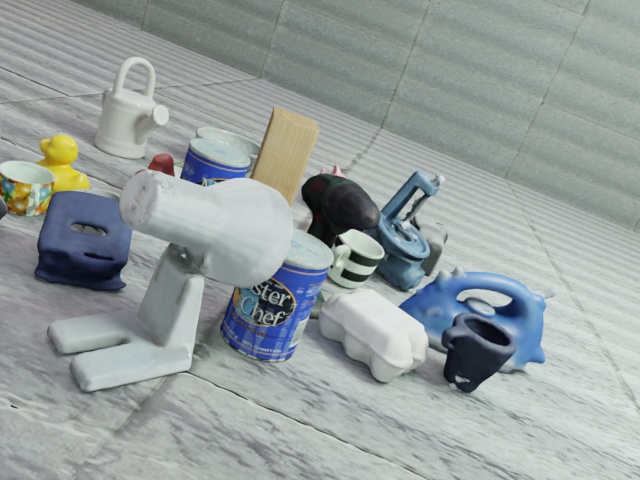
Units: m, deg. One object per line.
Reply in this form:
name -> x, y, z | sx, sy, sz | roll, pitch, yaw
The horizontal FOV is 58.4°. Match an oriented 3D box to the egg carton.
egg carton -> 0.074, 0.126, 0.787 | 0.150, 0.069, 0.107 | 34, 23, 30

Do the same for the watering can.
watering can -> -0.374, -0.267, 1.150 | 0.172, 0.194, 0.101 | 23, 20, 5

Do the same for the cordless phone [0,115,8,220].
cordless phone -> -0.450, -0.113, 0.692 | 0.147, 0.185, 0.094 | 22, 20, 1

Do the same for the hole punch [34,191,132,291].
hole punch -> -0.287, 0.000, 0.709 | 0.109, 0.091, 0.101 | 13, 22, -23

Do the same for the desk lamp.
desk lamp -> -0.146, 0.030, 0.598 | 0.117, 0.213, 0.204 | 36, 24, 33

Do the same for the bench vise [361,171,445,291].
bench vise -> 0.124, -0.041, 1.046 | 0.207, 0.220, 0.122 | 25, 20, 10

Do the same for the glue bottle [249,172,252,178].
glue bottle -> -0.103, -0.165, 1.197 | 0.037, 0.173, 0.078 | 29, 21, 20

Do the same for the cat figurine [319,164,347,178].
cat figurine -> 0.022, -0.118, 1.286 | 0.067, 0.118, 0.127 | 10, 23, -29

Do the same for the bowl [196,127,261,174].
bowl -> -0.208, -0.191, 1.300 | 0.167, 0.075, 0.167 | 19, 20, -7

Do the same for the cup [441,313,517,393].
cup -> 0.202, 0.161, 0.792 | 0.118, 0.095, 0.091 | 8, 24, -32

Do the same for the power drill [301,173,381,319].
power drill -> 0.008, 0.003, 0.831 | 0.076, 0.208, 0.229 | 13, 22, -22

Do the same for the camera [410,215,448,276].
camera -> 0.188, -0.010, 1.205 | 0.137, 0.101, 0.143 | 19, 20, -6

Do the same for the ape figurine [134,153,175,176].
ape figurine -> -0.279, -0.107, 0.989 | 0.076, 0.092, 0.077 | 4, 27, -40

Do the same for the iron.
iron -> 0.246, 0.107, 0.908 | 0.259, 0.141, 0.118 | 17, 21, -12

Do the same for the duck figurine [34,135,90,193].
duck figurine -> -0.405, -0.120, 0.902 | 0.104, 0.086, 0.078 | 28, 21, 17
